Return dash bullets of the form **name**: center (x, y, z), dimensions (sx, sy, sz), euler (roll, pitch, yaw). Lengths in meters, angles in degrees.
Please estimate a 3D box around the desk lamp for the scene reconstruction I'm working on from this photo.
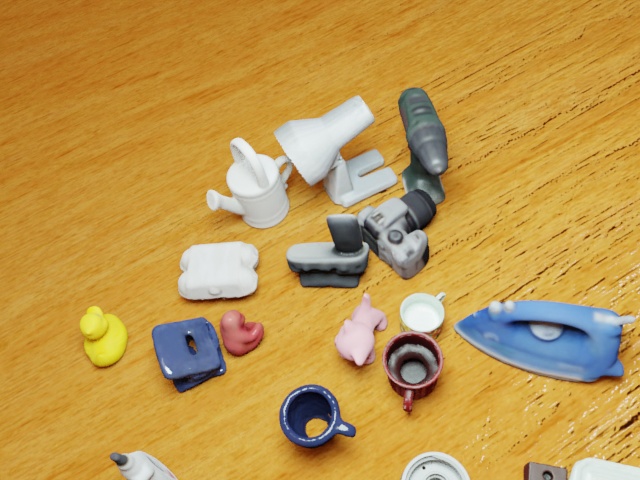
- **desk lamp**: center (0.031, -0.163, 1.074), dimensions (0.203, 0.214, 0.117), euler (-26, 58, -7)

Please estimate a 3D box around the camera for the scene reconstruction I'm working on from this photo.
- **camera**: center (0.155, -0.028, 1.038), dimensions (0.137, 0.101, 0.142), euler (-36, 60, -13)

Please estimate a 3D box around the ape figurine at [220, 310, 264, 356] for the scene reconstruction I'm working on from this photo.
- **ape figurine**: center (-0.141, 0.150, 0.977), dimensions (0.077, 0.092, 0.076), euler (27, 66, 23)

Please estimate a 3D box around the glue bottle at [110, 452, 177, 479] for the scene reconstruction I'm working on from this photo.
- **glue bottle**: center (-0.261, 0.334, 0.833), dimensions (0.078, 0.173, 0.037), euler (28, 66, 24)

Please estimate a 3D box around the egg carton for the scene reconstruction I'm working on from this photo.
- **egg carton**: center (-0.186, 0.060, 1.054), dimensions (0.150, 0.069, 0.107), euler (-5, 58, 5)

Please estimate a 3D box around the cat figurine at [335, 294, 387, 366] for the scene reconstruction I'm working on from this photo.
- **cat figurine**: center (0.063, 0.149, 0.931), dimensions (0.067, 0.118, 0.128), euler (12, 61, 16)

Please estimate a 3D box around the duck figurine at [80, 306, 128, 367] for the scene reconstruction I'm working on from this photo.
- **duck figurine**: center (-0.390, 0.166, 1.010), dimensions (0.077, 0.086, 0.104), euler (-16, 57, -1)

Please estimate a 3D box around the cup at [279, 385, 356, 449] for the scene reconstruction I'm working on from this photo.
- **cup**: center (0.003, 0.281, 0.871), dimensions (0.117, 0.095, 0.092), euler (14, 62, 17)

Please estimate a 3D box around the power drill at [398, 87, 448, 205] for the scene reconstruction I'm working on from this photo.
- **power drill**: center (0.191, -0.156, 1.048), dimensions (0.075, 0.209, 0.229), euler (-11, 57, 3)

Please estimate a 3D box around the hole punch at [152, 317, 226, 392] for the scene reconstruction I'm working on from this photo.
- **hole punch**: center (-0.221, 0.184, 0.969), dimensions (0.101, 0.091, 0.108), euler (-24, 58, -6)

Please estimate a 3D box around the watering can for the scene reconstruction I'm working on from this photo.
- **watering can**: center (-0.128, -0.108, 1.076), dimensions (0.100, 0.194, 0.173), euler (25, 65, 22)

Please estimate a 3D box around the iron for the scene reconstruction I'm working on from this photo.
- **iron**: center (0.341, 0.132, 0.885), dimensions (0.257, 0.142, 0.119), euler (7, 60, 13)

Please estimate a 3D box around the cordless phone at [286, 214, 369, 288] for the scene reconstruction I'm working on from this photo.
- **cordless phone**: center (0.009, 0.004, 0.990), dimensions (0.147, 0.185, 0.094), euler (-4, 58, 7)
